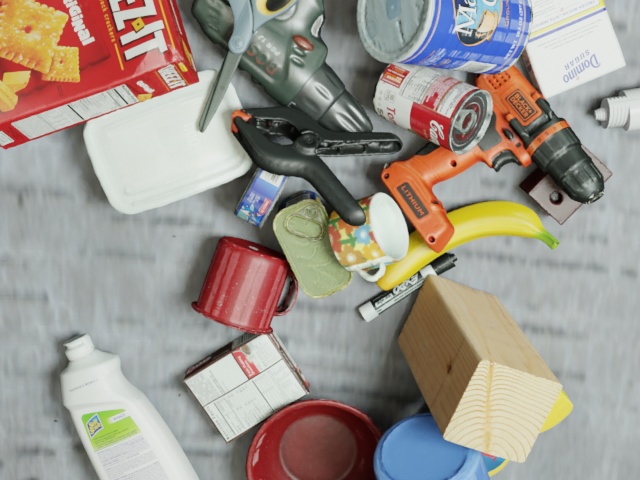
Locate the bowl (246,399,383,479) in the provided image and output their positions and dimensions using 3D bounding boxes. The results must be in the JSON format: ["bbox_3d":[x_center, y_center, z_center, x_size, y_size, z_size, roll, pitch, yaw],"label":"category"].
[{"bbox_3d":[-0.001,0.245,1.190,0.162,0.055,0.162,0,102,-1],"label":"bowl"}]

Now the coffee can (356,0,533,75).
[{"bbox_3d":[0.121,-0.216,1.031,0.140,0.103,0.103,-1,105,-38],"label":"coffee can"}]

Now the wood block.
[{"bbox_3d":[0.154,0.124,1.082,0.090,0.206,0.091,19,107,-15],"label":"wood block"}]

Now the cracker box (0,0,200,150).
[{"bbox_3d":[-0.247,-0.205,1.057,0.214,0.072,0.164,-19,77,4],"label":"cracker box"}]

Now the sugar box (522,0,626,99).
[{"bbox_3d":[0.239,-0.244,1.098,0.093,0.048,0.176,-22,105,4],"label":"sugar box"}]

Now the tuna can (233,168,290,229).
[{"bbox_3d":[-0.057,-0.057,1.111,0.033,0.086,0.086,29,100,-5],"label":"tuna can"}]

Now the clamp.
[{"bbox_3d":[-0.003,-0.093,1.059,0.171,0.120,0.039,32,140,9],"label":"clamp"}]

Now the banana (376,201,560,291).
[{"bbox_3d":[0.150,-0.002,1.140,0.198,0.069,0.037,-15,144,9],"label":"banana"}]

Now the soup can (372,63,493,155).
[{"bbox_3d":[0.111,-0.135,1.064,0.102,0.068,0.068,31,102,32],"label":"soup can"}]

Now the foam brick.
[{"bbox_3d":[0.260,-0.064,1.132,0.053,0.051,0.078,42,98,-9],"label":"foam brick"}]

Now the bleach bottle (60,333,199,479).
[{"bbox_3d":[-0.208,0.217,1.179,0.102,0.068,0.251,-24,99,2],"label":"bleach bottle"}]

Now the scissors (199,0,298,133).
[{"bbox_3d":[-0.091,-0.212,1.049,0.096,0.016,0.202,40,103,-3],"label":"scissors"}]

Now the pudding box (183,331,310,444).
[{"bbox_3d":[-0.081,0.158,1.180,0.113,0.039,0.090,-31,101,7],"label":"pudding box"}]

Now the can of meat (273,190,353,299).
[{"bbox_3d":[-0.007,0.001,1.124,0.057,0.084,0.102,-25,101,4],"label":"can of meat"}]

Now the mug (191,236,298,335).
[{"bbox_3d":[-0.071,0.049,1.138,0.117,0.093,0.081,15,97,-36],"label":"mug"}]

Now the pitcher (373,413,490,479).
[{"bbox_3d":[0.118,0.296,1.120,0.149,0.145,0.243,-31,131,-17],"label":"pitcher"}]

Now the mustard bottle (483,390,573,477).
[{"bbox_3d":[0.178,0.209,1.184,0.192,0.058,0.096,-42,97,8],"label":"mustard bottle"}]

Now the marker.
[{"bbox_3d":[0.098,0.050,1.170,0.121,0.020,0.020,-33,100,6],"label":"marker"}]

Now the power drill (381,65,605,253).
[{"bbox_3d":[0.172,-0.070,1.097,0.188,0.057,0.184,-37,69,6],"label":"power drill"}]
